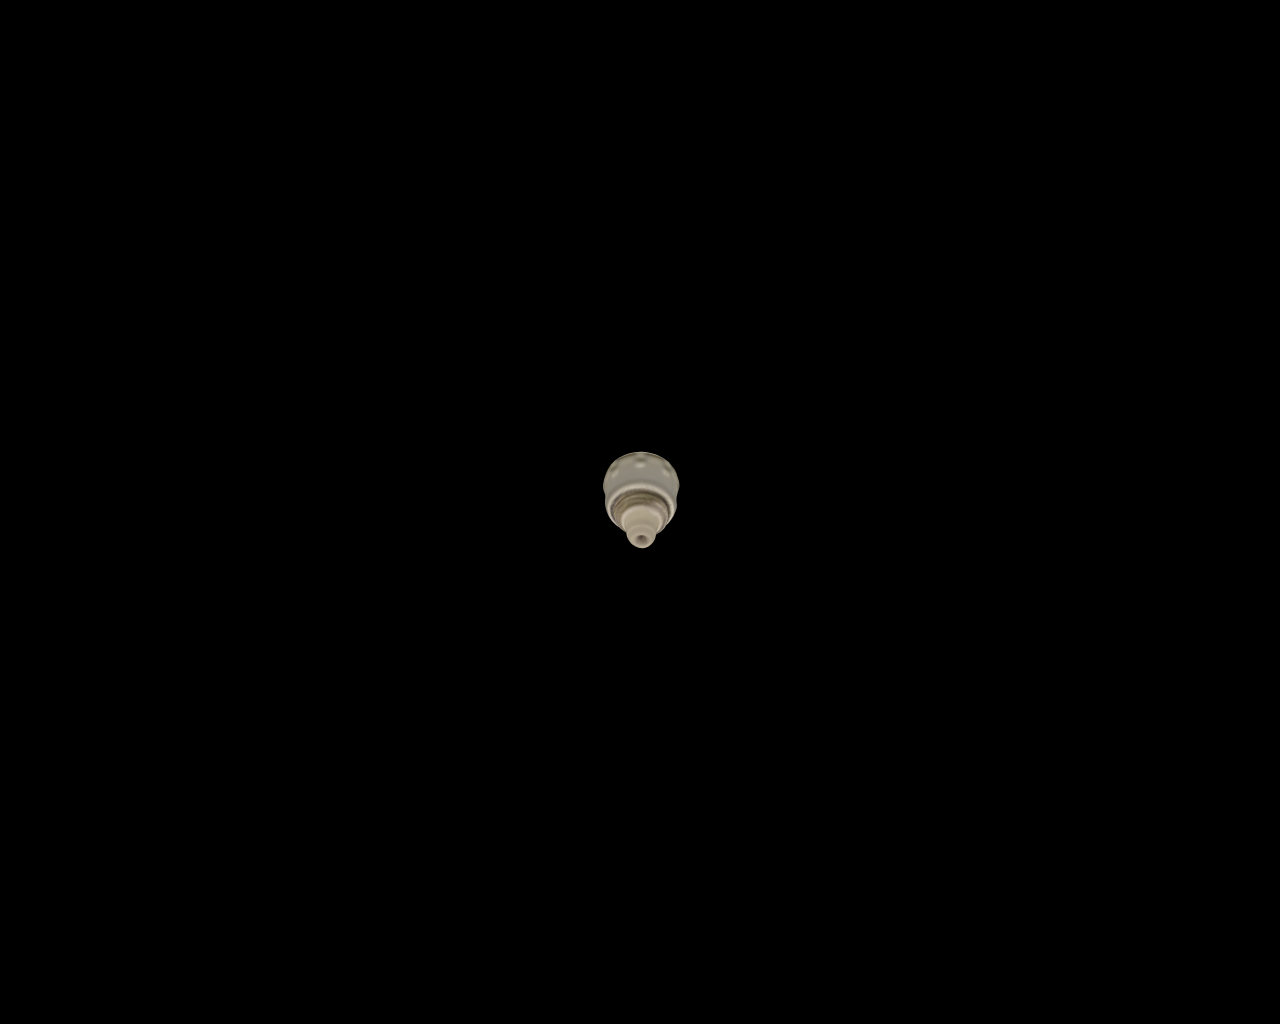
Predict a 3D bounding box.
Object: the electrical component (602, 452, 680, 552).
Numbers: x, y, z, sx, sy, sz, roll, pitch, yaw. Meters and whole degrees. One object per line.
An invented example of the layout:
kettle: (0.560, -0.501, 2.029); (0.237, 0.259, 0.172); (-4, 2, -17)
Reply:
electrical component: (0.001, -0.003, 0.650); (0.048, 0.048, 0.062); (0, 40, 0)
